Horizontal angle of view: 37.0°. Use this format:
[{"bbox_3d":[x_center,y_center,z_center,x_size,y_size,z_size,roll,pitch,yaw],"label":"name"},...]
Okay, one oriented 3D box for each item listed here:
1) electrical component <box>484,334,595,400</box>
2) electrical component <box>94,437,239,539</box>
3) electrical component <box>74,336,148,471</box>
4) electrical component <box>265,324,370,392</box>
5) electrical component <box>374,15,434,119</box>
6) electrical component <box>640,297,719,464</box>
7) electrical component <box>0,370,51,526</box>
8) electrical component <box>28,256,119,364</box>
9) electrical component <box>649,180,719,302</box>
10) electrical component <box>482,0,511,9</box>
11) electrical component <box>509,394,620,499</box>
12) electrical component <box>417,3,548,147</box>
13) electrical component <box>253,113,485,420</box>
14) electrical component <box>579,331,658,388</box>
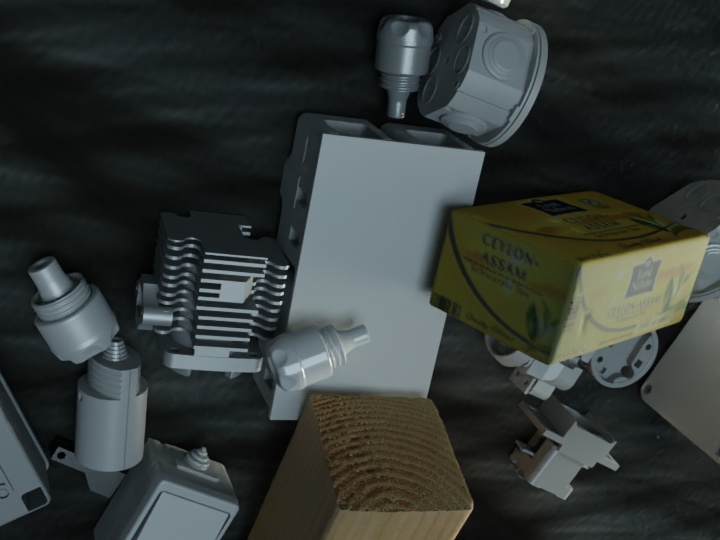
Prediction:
[{"bbox_3d":[0.126,0.047,0.761,0.057,0.058,0.078,25,101,-31],"label":"electrical component"},{"bbox_3d":[-0.125,0.162,0.712,0.062,0.061,0.096,27,101,-28],"label":"electrical component"},{"bbox_3d":[-0.156,0.080,0.676,0.043,0.043,0.081,0,112,-21],"label":"electrical component"},{"bbox_3d":[-0.024,0.048,0.646,0.061,0.035,0.035,-20,118,-14],"label":"electrical component"},{"bbox_3d":[0.025,-0.124,0.662,0.035,0.035,0.061,-2,115,-20],"label":"electrical component"},{"bbox_3d":[0.285,0.085,0.808,0.056,0.108,0.108,28,100,-31],"label":"electrical component"},{"bbox_3d":[-0.257,0.108,0.642,0.109,0.056,0.108,-24,118,-10],"label":"electrical component"},{"bbox_3d":[-0.175,0.021,0.643,0.043,0.043,0.062,-28,118,-7],"label":"electrical component"},{"bbox_3d":[0.242,-0.021,0.764,0.080,0.080,0.051,-42,115,0],"label":"electrical component"},{"bbox_3d":[0.042,-0.211,0.620,0.138,0.052,0.073,17,105,-26],"label":"electrical component"},{"bbox_3d":[0.151,0.136,0.818,0.081,0.042,0.063,28,104,-28],"label":"electrical component"},{"bbox_3d":[0.075,-0.120,0.657,0.051,0.080,0.080,18,105,-21],"label":"electrical component"},{"bbox_3d":[0.000,0.000,0.691,0.105,0.060,0.186,4,111,-22],"label":"electrical component"},{"bbox_3d":[0.182,0.051,0.789,0.055,0.047,0.055,-8,115,-18],"label":"electrical component"}]
